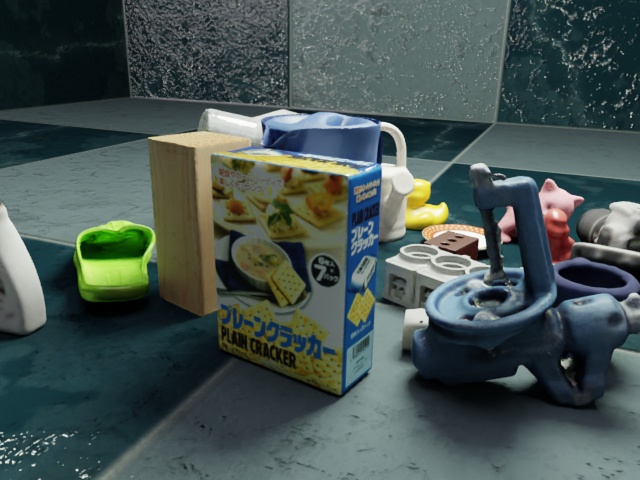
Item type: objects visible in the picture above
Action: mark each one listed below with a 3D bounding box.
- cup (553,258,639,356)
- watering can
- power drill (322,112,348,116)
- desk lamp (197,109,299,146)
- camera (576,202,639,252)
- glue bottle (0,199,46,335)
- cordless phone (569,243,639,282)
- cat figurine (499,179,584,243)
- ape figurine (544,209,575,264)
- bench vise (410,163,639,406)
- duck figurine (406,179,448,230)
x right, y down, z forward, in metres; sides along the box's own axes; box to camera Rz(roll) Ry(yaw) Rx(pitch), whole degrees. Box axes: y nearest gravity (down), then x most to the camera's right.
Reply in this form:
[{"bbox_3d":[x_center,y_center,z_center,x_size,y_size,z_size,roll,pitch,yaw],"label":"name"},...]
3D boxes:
[{"bbox_3d":[0.287,0.076,0.626,0.091,0.095,0.118,5,19,11],"label":"cup"},{"bbox_3d":[0.106,-0.101,0.973,0.101,0.194,0.172,-14,25,-38],"label":"watering can"},{"bbox_3d":[0.002,-0.123,1.008,0.076,0.208,0.228,-10,22,-29],"label":"power drill"},{"bbox_3d":[-0.125,-0.114,0.967,0.204,0.214,0.117,-8,21,-25],"label":"desk lamp"},{"bbox_3d":[0.476,-0.012,0.885,0.143,0.101,0.136,-1,19,-8],"label":"camera"},{"bbox_3d":[-0.351,0.018,0.629,0.078,0.173,0.037,7,20,16],"label":"glue bottle"},{"bbox_3d":[0.397,0.000,0.715,0.147,0.185,0.094,14,23,32],"label":"cordless phone"},{"bbox_3d":[0.364,-0.048,0.955,0.127,0.118,0.067,14,23,32],"label":"cat figurine"},{"bbox_3d":[0.346,-0.001,0.859,0.078,0.092,0.076,0,19,-3],"label":"ape figurine"},{"bbox_3d":[0.195,0.037,0.540,0.207,0.220,0.121,-2,19,-10],"label":"bench vise"},{"bbox_3d":[0.184,-0.069,1.052,0.104,0.086,0.077,3,19,4],"label":"duck figurine"}]
